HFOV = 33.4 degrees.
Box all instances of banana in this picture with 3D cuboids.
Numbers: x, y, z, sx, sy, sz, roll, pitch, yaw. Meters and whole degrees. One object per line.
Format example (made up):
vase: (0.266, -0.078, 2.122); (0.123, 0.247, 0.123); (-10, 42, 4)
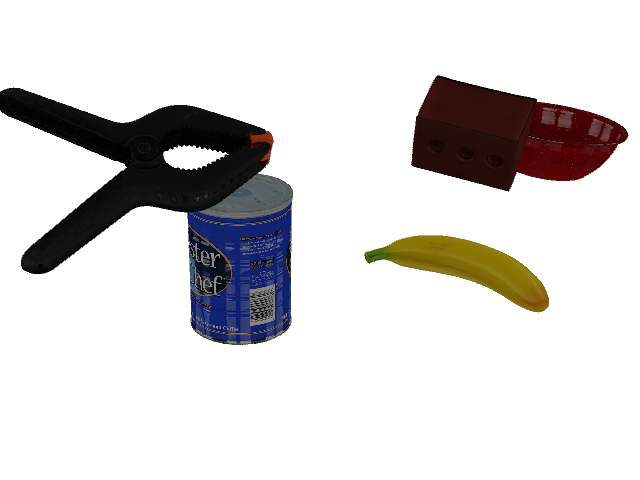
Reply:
banana: (0.141, 0.028, 1.028); (0.198, 0.037, 0.069); (14, 42, 36)

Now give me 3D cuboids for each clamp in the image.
clamp: (-0.137, -0.050, 0.807); (0.209, 0.164, 0.036); (-2, -32, -13)

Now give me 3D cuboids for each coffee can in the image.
coffee can: (-0.078, 0.016, 1.044); (0.103, 0.140, 0.103); (1, 24, -1)

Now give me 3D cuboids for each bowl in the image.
bowl: (0.249, -0.106, 1.167); (0.162, 0.055, 0.162); (6, 23, -3)

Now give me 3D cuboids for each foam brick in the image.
foam brick: (0.113, -0.079, 0.789); (0.078, 0.051, 0.053); (15, -41, 13)
